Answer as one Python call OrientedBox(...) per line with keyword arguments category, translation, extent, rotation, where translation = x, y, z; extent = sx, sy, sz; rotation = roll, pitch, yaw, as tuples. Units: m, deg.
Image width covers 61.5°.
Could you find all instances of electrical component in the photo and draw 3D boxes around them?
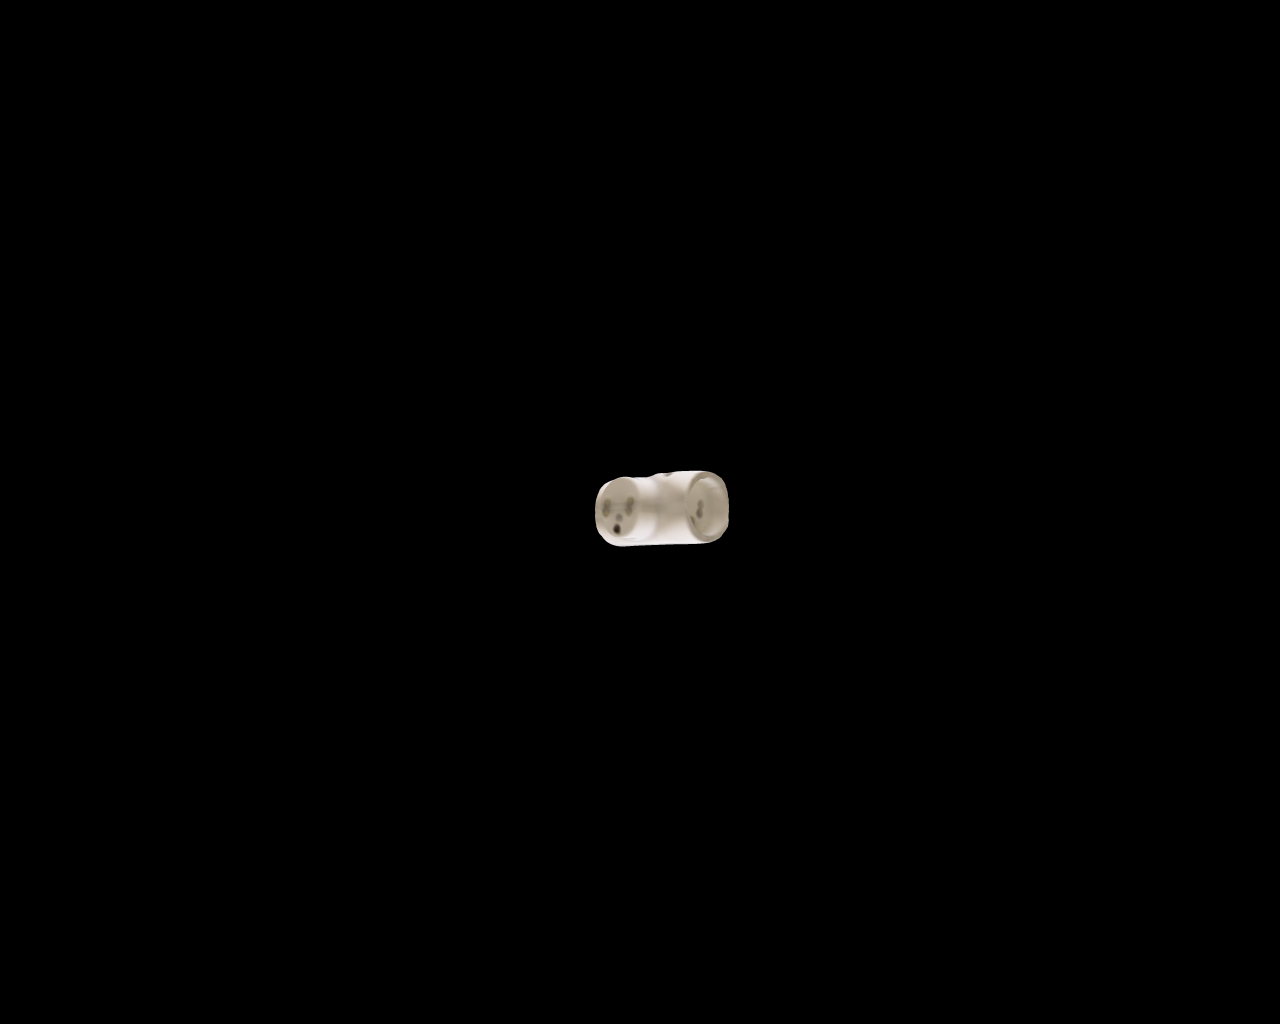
OrientedBox(category="electrical component", translation=(0.001, -0.003, 0.650), extent=(0.077, 0.044, 0.079), rotation=(-4, -6, 43))
